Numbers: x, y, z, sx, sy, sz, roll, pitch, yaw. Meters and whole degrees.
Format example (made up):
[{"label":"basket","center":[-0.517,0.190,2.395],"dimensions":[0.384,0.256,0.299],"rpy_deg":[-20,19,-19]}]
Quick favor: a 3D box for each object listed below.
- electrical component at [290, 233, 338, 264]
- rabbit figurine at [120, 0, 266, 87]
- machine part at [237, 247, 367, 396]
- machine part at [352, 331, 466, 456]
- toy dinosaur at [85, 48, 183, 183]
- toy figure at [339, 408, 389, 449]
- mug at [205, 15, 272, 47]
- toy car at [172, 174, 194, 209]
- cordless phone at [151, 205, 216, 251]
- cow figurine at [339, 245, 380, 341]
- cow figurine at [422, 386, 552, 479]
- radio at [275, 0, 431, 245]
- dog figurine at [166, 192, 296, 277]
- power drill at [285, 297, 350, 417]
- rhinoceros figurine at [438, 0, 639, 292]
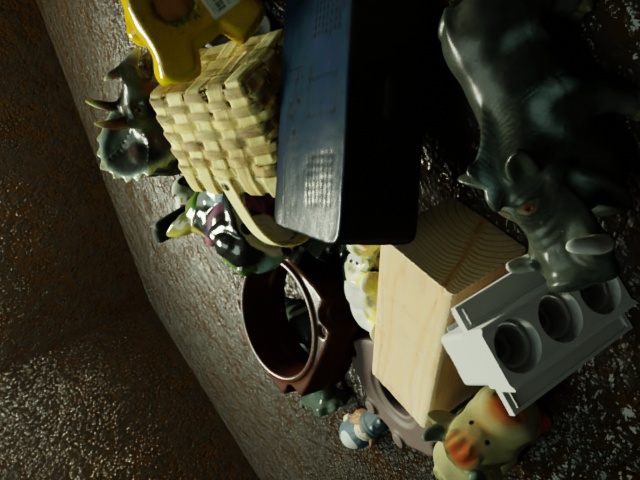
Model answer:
[{"label":"electrical component","center":[-0.001,-0.002,0.699],"dimensions":[0.021,0.094,0.063],"rpy_deg":[27,-170,-47]},{"label":"rabbit figurine","center":[-0.151,-0.237,0.529],"dimensions":[0.162,0.122,0.173],"rpy_deg":[43,-173,-20]},{"label":"machine part","center":[-0.035,0.107,0.789],"dimensions":[0.201,0.087,0.201],"rpy_deg":[47,129,35]},{"label":"machine part","center":[0.110,0.189,0.689],"dimensions":[0.180,0.056,0.179],"rpy_deg":[44,148,37]},{"label":"toy dinosaur","center":[-0.227,-0.148,0.801],"dimensions":[0.405,0.192,0.131],"rpy_deg":[171,79,-76]},{"label":"toy figure","center":[0.074,0.312,0.888],"dimensions":[0.064,0.058,0.154],"rpy_deg":[23,150,-3]},{"label":"mug","center":[-0.105,-0.216,0.672],"dimensions":[0.081,0.109,0.107],"rpy_deg":[45,163,22]},{"label":"toy car","center":[-0.251,-0.103,1.051],"dimensions":[0.202,0.056,0.073],"rpy_deg":[-100,7,-62]},{"label":"cordless phone","center":[-0.211,-0.023,0.971],"dimensions":[0.089,0.184,0.146],"rpy_deg":[48,151,23]},{"label":"cow figurine","center":[0.057,0.031,0.632],"dimensions":[0.098,0.068,0.167],"rpy_deg":[34,142,58]},{"label":"cow figurine","center":[0.154,0.193,0.517],"dimensions":[0.086,0.127,0.194],"rpy_deg":[46,153,29]},{"label":"radio","center":[0.021,-0.113,0.449],"dimensions":[0.131,0.073,0.229],"rpy_deg":[10,97,63]},{"label":"dog figurine","center":[-0.136,-0.017,0.762],"dimensions":[0.219,0.108,0.191],"rpy_deg":[-31,56,45]},{"label":"power drill","center":[-0.030,0.200,0.970],"dimensions":[0.232,0.086,0.207],"rpy_deg":[-3,103,62]},{"label":"rhinoceros figurine","center":[0.133,-0.064,0.325],"dimensions":[0.073,0.112,0.190],"rpy_deg":[-28,81,64]}]
